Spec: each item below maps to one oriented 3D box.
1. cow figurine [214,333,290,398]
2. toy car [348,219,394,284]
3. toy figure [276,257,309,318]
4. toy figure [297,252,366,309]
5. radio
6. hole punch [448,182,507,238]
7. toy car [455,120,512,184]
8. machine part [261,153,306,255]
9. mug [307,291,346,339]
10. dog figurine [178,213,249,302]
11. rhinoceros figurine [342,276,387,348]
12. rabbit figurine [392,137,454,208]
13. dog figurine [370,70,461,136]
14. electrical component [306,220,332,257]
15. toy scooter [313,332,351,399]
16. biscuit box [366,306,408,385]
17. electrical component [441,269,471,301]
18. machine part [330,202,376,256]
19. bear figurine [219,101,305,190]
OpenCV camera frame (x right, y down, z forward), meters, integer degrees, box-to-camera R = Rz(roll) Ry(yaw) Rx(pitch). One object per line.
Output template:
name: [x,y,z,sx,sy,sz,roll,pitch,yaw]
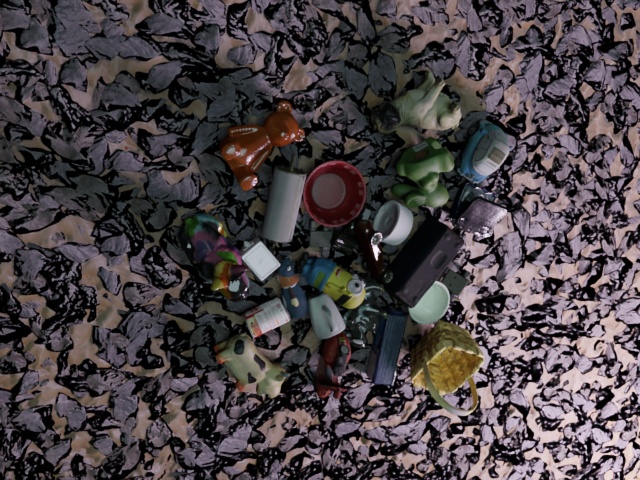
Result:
cow figurine: [-0.161,0.313,1.336,0.127,0.085,0.194,-33,109,-1]
toy car: [0.131,0.029,1.330,0.053,0.089,0.201,-41,132,-19]
toy figure: [-0.072,0.117,1.325,0.058,0.064,0.154,-26,105,-25]
toy figure: [0.030,0.100,1.326,0.180,0.089,0.082,26,58,7]
radio: [0.258,0.057,1.377,0.073,0.131,0.229,37,90,-19]
hole punch: [0.413,-0.081,1.427,0.142,0.092,0.115,17,128,-22]
toy car: [0.428,-0.225,1.382,0.109,0.103,0.161,30,90,-20]
machine part: [-0.086,-0.084,1.257,0.079,0.079,0.243,7,108,-18]
mug: [0.010,0.187,1.349,0.081,0.109,0.107,-24,95,-7]
dog figurine: [-0.227,0.041,1.180,0.108,0.219,0.191,-31,110,-12]
rhinoceros figurine: [0.112,0.186,1.393,0.112,0.073,0.190,-4,103,-17]
rabbit figurine: [0.268,-0.142,1.348,0.159,0.121,0.170,-32,125,-4]
dog figurine: [0.235,-0.296,1.320,0.190,0.121,0.172,-37,107,9]
electrical component: [-0.003,-0.004,1.342,0.063,0.021,0.094,-1,103,-17]
toy scooter: [0.037,0.329,1.370,0.075,0.135,0.183,15,96,-18]
biscuit box: [0.180,0.282,1.442,0.063,0.059,0.202,9,100,-17]
electrical component: [0.370,0.122,1.475,0.078,0.045,0.102,27,91,8]
machine part: [0.084,-0.034,1.348,0.084,0.039,0.139,31,90,-32]
bear figurine: [-0.123,-0.217,1.204,0.196,0.132,0.120,-27,123,-4]
